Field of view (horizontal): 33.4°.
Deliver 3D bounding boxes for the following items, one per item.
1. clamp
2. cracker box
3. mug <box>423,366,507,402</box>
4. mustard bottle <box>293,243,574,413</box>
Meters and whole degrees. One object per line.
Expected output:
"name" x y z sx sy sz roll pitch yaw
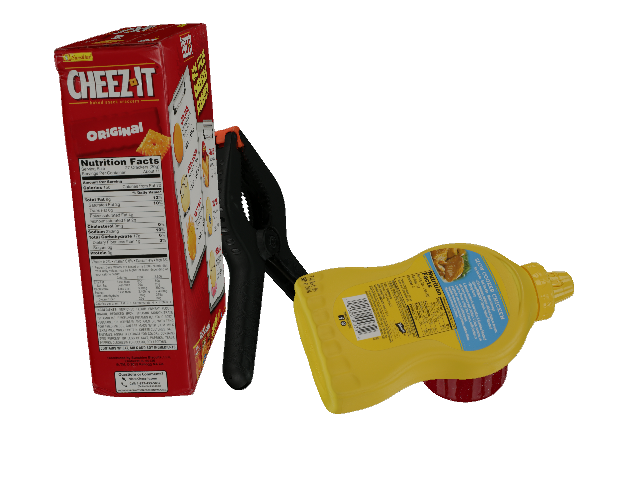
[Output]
"clamp" -0.048 0.007 0.909 0.036 0.210 0.164 -11 2 31
"cracker box" -0.111 -0.027 0.694 0.072 0.214 0.164 -2 15 3
"mug" 0.131 0.084 0.976 0.093 0.081 0.117 0 39 6
"mustard bottle" 0.083 0.051 0.732 0.191 0.096 0.058 -13 -32 -11
